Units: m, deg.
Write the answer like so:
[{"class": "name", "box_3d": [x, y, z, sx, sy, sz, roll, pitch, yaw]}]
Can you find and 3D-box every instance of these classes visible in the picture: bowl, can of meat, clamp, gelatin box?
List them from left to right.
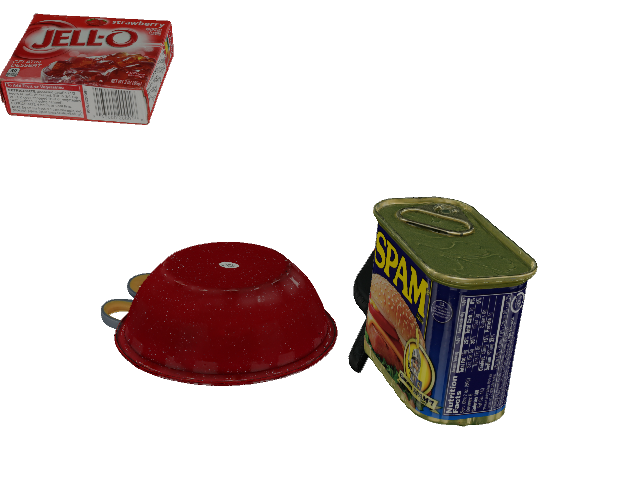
[{"class": "gelatin box", "box_3d": [-0.139, -0.105, 0.644, 0.089, 0.030, 0.073, 5, 43, 5]}, {"class": "bowl", "box_3d": [-0.067, 0.042, 0.767, 0.162, 0.055, 0.162, 1, 21, -1]}, {"class": "clamp", "box_3d": [0.090, 0.077, 1.184, 0.120, 0.171, 0.039, 4, -43, -4]}, {"class": "can of meat", "box_3d": [0.061, 0.035, 0.548, 0.057, 0.084, 0.102, -3, 24, -18]}]

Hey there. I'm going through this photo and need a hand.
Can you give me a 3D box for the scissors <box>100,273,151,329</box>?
[{"class": "scissors", "box_3d": [-0.108, 0.065, 1.029, 0.201, 0.016, 0.096, 3, 33, -4]}]
